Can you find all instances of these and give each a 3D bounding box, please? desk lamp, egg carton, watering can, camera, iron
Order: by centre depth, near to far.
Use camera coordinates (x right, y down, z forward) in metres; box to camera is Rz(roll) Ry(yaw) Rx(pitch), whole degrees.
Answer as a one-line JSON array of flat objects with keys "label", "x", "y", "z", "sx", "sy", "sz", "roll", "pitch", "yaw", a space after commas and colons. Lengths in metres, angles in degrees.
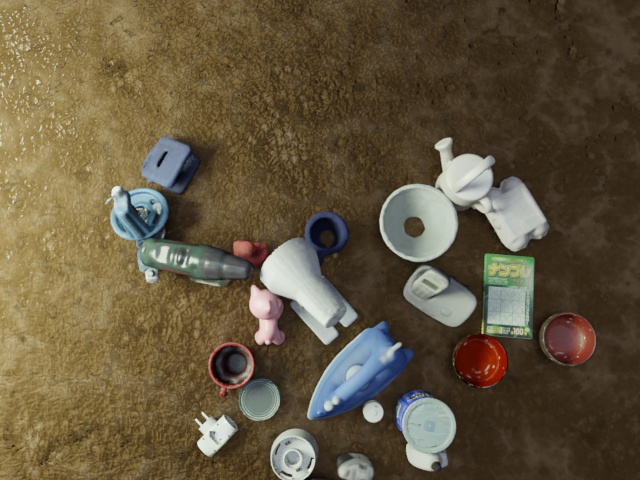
[{"label": "desk lamp", "x": -0.015, "y": 0.105, "z": 1.148, "sx": 0.118, "sy": 0.213, "sz": 0.203, "roll": -42, "pitch": 84, "yaw": -5}, {"label": "camera", "x": 0.032, "y": 0.507, "z": 1.150, "sx": 0.136, "sy": 0.101, "sz": 0.143, "roll": 9, "pitch": 82, "yaw": 1}, {"label": "iron", "x": 0.072, "y": 0.284, "z": 1.160, "sx": 0.258, "sy": 0.141, "sz": 0.118, "roll": -42, "pitch": 84, "yaw": -5}, {"label": "watering can", "x": 0.301, "y": -0.132, "z": 1.191, "sx": 0.173, "sy": 0.194, "sz": 0.101, "roll": 32, "pitch": 83, "yaw": 4}, {"label": "egg carton", "x": 0.420, "y": -0.056, "z": 1.244, "sx": 0.107, "sy": 0.069, "sz": 0.150, "roll": -30, "pitch": 83, "yaw": -4}]

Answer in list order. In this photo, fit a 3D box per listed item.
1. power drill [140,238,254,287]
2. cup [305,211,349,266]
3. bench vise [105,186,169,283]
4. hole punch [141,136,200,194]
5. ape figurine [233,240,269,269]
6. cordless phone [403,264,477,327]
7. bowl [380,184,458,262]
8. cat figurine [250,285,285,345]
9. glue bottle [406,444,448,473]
[{"label": "power drill", "x": -0.234, "y": 0.048, "z": 1.159, "sx": 0.229, "sy": 0.208, "sz": 0.076, "roll": 10, "pitch": 82, "yaw": 2}, {"label": "cup", "x": 0.011, "y": 0.004, "z": 1.222, "sx": 0.091, "sy": 0.095, "sz": 0.118, "roll": 15, "pitch": 82, "yaw": 2}, {"label": "bench vise", "x": -0.353, "y": -0.025, "z": 1.163, "sx": 0.121, "sy": 0.220, "sz": 0.207, "roll": -31, "pitch": 83, "yaw": -4}, {"label": "hole punch", "x": -0.332, "y": -0.166, "z": 1.247, "sx": 0.101, "sy": 0.091, "sz": 0.109, "roll": 27, "pitch": 83, "yaw": 4}, {"label": "ape figurine", "x": -0.153, "y": 0.027, "z": 1.220, "sx": 0.078, "sy": 0.092, "sz": 0.076, "roll": 37, "pitch": 84, "yaw": 5}, {"label": "cordless phone", "x": 0.253, "y": 0.109, "z": 1.162, "sx": 0.147, "sy": 0.185, "sz": 0.094, "roll": 30, "pitch": 83, "yaw": 4}, {"label": "bowl", "x": 0.208, "y": -0.032, "z": 1.237, "sx": 0.167, "sy": 0.075, "sz": 0.167, "roll": 0, "pitch": 82, "yaw": 0}, {"label": "cat figurine", "x": -0.111, "y": 0.157, "z": 1.189, "sx": 0.067, "sy": 0.118, "sz": 0.128, "roll": -5, "pitch": 82, "yaw": 0}, {"label": "glue bottle", "x": 0.217, "y": 0.429, "z": 1.124, "sx": 0.078, "sy": 0.173, "sz": 0.037, "roll": -10, "pitch": 82, "yaw": -1}]
